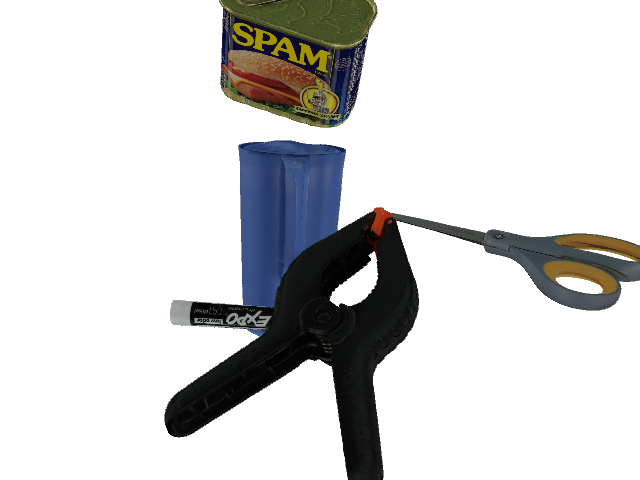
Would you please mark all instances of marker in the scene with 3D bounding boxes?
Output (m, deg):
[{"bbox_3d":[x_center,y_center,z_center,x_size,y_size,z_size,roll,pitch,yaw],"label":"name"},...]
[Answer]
[{"bbox_3d":[-0.050,0.057,0.789,0.121,0.020,0.020,3,0,8],"label":"marker"}]

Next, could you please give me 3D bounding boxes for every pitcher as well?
[{"bbox_3d":[-0.039,-0.001,1.330,0.145,0.243,0.148,11,14,39],"label":"pitcher"}]

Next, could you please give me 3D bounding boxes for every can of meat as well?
[{"bbox_3d":[-0.019,-0.131,0.726,0.102,0.057,0.084,20,-37,8],"label":"can of meat"}]

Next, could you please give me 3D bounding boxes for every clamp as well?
[{"bbox_3d":[0.010,0.058,0.567,0.120,0.171,0.039,27,-26,22],"label":"clamp"}]

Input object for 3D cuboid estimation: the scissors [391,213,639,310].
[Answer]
[{"bbox_3d":[0.131,0.012,0.759,0.202,0.016,0.096,7,30,15],"label":"scissors"}]
